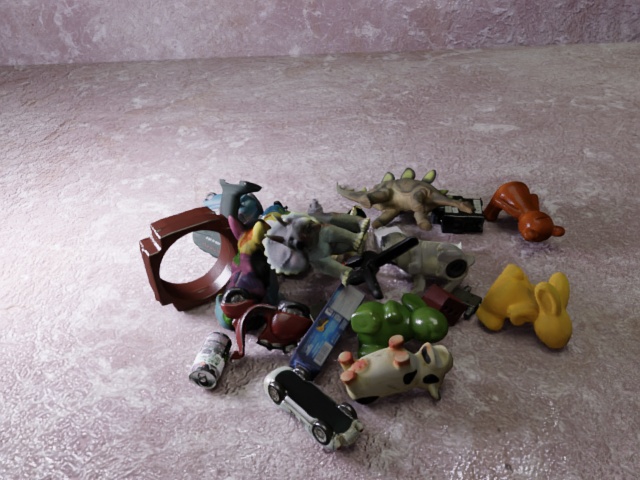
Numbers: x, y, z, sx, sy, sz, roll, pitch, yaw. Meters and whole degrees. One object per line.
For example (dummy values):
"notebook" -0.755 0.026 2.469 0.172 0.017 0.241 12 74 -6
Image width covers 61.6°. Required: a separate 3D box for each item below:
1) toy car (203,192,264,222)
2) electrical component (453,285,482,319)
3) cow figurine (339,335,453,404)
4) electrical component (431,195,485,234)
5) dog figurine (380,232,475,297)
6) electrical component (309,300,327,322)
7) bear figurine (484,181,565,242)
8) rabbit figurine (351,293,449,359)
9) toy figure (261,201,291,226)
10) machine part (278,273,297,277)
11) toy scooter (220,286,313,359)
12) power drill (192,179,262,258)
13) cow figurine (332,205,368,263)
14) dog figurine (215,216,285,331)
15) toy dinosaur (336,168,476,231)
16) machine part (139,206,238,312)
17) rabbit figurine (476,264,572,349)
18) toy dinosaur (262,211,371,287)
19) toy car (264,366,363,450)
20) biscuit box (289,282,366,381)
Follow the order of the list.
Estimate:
"toy car" -0.240 -0.069 1.430 0.162 0.109 0.103 -2 52 16
"electrical component" 0.316 0.132 1.156 0.063 0.021 0.094 21 39 30
"cow figurine" 0.140 0.235 0.945 0.195 0.127 0.086 -18 34 2
"electrical component" 0.364 -0.068 1.423 0.134 0.058 0.115 4 33 11
"dog figurine" 0.241 0.029 1.229 0.172 0.121 0.191 -6 32 -8
"electrical component" 0.001 0.160 1.120 0.102 0.045 0.078 -25 68 -26
"bear figurine" 0.518 -0.053 1.363 0.120 0.131 0.196 -11 52 -11
"rabbit figurine" 0.164 0.170 1.030 0.170 0.121 0.159 -6 9 22
"toy figure" -0.112 -0.035 1.385 0.089 0.082 0.180 21 26 -9
"machine part" -0.039 0.016 1.306 0.079 0.079 0.243 17 37 27
"toy scooter" -0.111 0.174 1.042 0.184 0.075 0.135 14 74 -5
"power drill" -0.202 -0.041 1.319 0.232 0.207 0.086 10 2 31
"cow figurine" 0.067 -0.014 1.325 0.068 0.098 0.167 18 38 18
"dog figurine" -0.154 0.060 1.123 0.109 0.218 0.191 12 35 27
"toy dinosaur" 0.199 -0.114 1.448 0.472 0.104 0.198 10 38 37
"machine part" -0.279 0.039 1.175 0.201 0.200 0.087 -22 36 -26
"rabbit figurine" 0.425 0.131 1.059 0.122 0.162 0.173 -17 52 -42
"toy dinosaur" 0.000 -0.009 1.140 0.192 0.131 0.405 19 12 6
"toy car" -0.015 0.284 0.921 0.073 0.056 0.202 -24 40 -38
"biscuit box" 0.016 0.173 1.042 0.059 0.062 0.203 33 51 6
